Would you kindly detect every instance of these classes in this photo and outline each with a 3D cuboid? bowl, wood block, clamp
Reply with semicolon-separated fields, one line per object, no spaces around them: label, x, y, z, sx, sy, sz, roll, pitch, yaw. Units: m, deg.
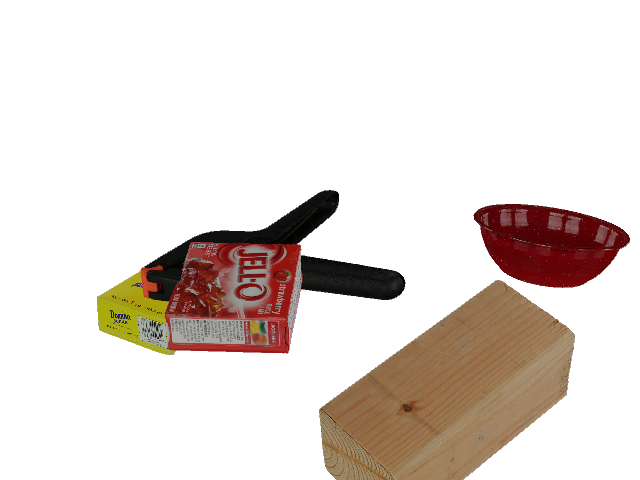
bowl;0.238;0.009;1.121;0.162;0.055;0.162;5;17;-2
wood block;0.107;0.135;0.894;0.205;0.090;0.091;-32;50;-25
clamp;-0.050;0.012;0.914;0.209;0.036;0.164;-7;31;-11

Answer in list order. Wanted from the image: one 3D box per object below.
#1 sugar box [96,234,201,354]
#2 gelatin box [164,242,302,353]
sugar box;-0.136;0.050;1.096;0.093;0.048;0.175;16;32;26
gelatin box;-0.051;0.033;0.659;0.073;0.030;0.089;2;30;5
